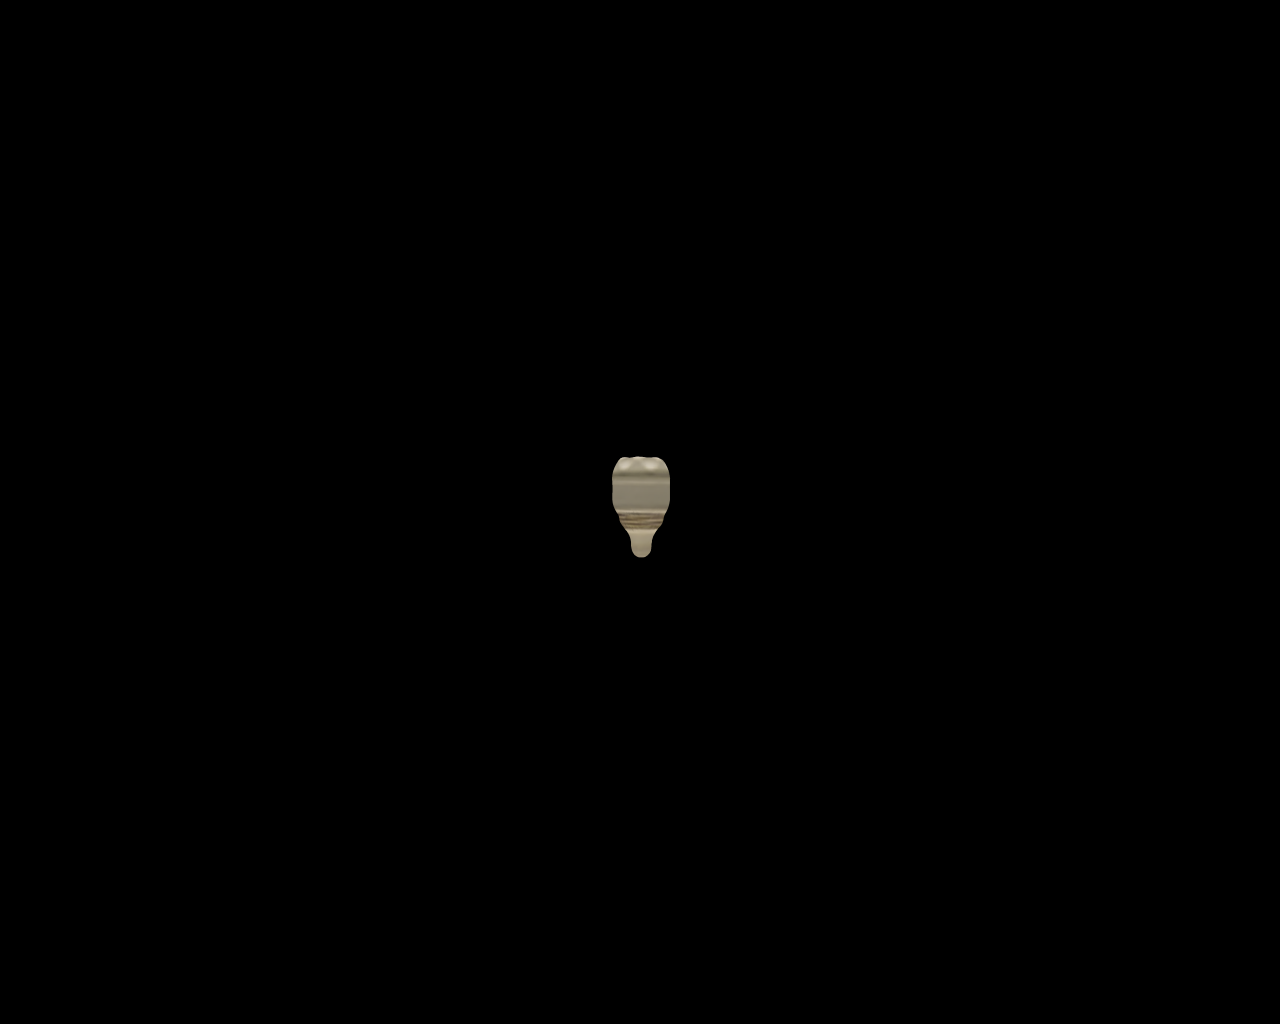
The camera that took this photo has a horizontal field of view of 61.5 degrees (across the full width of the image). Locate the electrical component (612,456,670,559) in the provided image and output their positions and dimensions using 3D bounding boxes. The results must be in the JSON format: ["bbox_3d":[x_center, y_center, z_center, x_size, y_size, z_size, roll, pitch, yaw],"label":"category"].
[{"bbox_3d":[0.001,-0.003,0.650,0.035,0.061,0.035,0,0,0],"label":"electrical component"}]
